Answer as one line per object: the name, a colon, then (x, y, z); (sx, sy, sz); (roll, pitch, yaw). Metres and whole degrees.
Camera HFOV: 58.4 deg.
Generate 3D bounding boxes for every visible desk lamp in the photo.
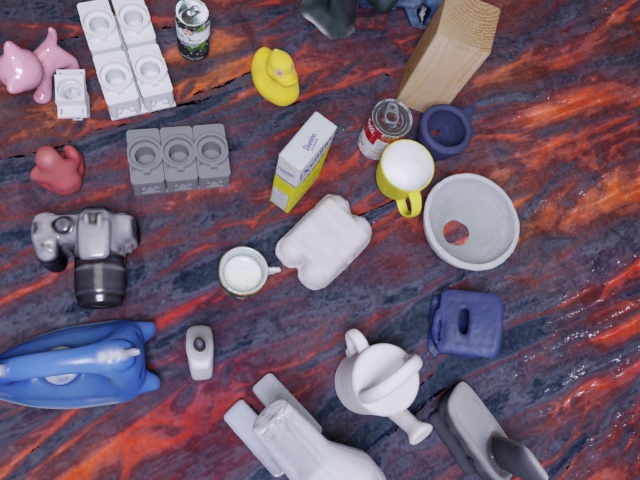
desk lamp: (-0.028, 0.281, 0.755); (0.118, 0.213, 0.203); (-43, 86, -18)

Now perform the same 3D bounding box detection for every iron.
iron: (-0.350, 0.168, 0.759); (0.258, 0.141, 0.118); (-6, 76, -13)

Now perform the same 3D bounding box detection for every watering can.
watering can: (0.095, 0.203, 0.811); (0.173, 0.194, 0.101); (36, 72, 0)

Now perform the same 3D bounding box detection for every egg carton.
egg carton: (0.008, 0.003, 0.913); (0.107, 0.069, 0.150); (43, 72, 2)

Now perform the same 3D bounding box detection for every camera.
camera: (-0.334, 0.028, 0.821); (0.143, 0.100, 0.137); (-3, 76, -12)

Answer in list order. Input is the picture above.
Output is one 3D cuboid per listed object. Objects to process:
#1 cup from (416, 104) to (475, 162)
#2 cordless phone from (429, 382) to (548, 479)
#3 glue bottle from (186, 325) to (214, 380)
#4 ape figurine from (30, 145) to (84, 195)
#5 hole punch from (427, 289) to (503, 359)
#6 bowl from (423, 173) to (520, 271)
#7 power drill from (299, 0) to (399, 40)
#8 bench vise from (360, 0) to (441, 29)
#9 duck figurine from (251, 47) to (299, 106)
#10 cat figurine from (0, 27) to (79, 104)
cup: (0.212, -0.182, 0.991); (0.118, 0.095, 0.091); (-40, 86, -18)
cordless phone: (0.249, 0.280, 0.826); (0.094, 0.185, 0.147); (-37, 85, -18)
glue bottle: (-0.164, 0.150, 0.784); (0.037, 0.173, 0.078); (-5, 76, -12)
ape figurine: (-0.393, -0.110, 0.851); (0.078, 0.092, 0.076); (-22, 80, -16)
hole punch: (0.229, 0.136, 0.910); (0.101, 0.091, 0.109); (10, 73, -8)
bowl: (0.242, -0.023, 0.964); (0.167, 0.074, 0.167); (3, 75, -10)
power drill: (0.028, -0.447, 0.965); (0.229, 0.208, 0.076); (40, 72, 1)
bench vise: (0.166, -0.478, 0.995); (0.207, 0.219, 0.121); (-6, 76, -13)
duck figurine: (-0.072, -0.289, 0.967); (0.078, 0.086, 0.104); (-31, 83, -17)
cat figurine: (-0.438, -0.269, 0.872); (0.067, 0.117, 0.128); (33, 72, -1)
